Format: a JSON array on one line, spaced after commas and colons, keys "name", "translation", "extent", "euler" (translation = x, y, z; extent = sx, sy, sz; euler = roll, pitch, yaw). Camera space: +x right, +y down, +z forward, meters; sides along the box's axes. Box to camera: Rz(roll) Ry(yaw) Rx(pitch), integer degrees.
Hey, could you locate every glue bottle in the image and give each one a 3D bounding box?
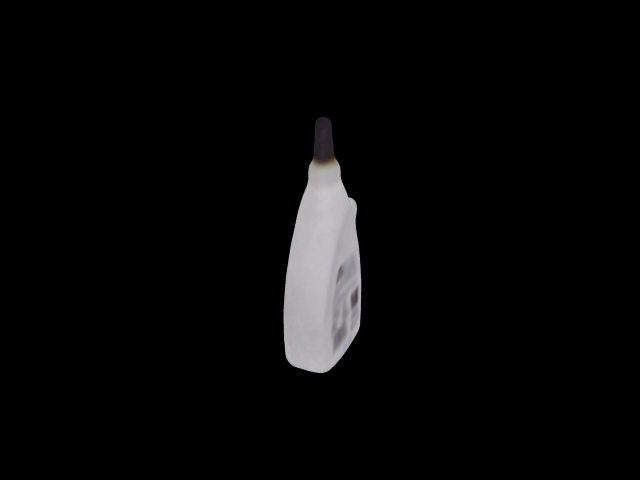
[{"name": "glue bottle", "translation": [0.004, 0.001, 0.400], "extent": [0.037, 0.173, 0.078], "euler": [9, 24, 23]}]
